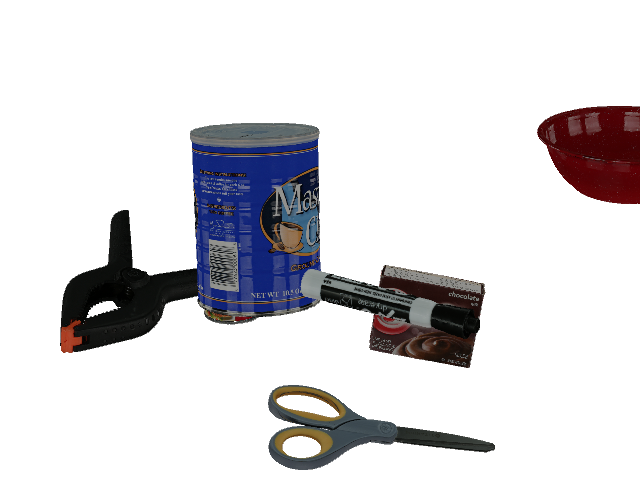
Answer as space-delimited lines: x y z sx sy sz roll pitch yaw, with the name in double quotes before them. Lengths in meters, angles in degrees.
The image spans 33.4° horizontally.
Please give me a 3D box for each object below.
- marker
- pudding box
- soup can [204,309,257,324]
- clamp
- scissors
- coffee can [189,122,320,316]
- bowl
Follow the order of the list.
"marker" 0.043 0.040 0.673 0.121 0.020 0.020 13 6 28
"pudding box" 0.114 0.081 1.150 0.113 0.090 0.039 9 23 5
"soup can" -0.103 0.037 1.236 0.068 0.102 0.068 0 19 0
"clamp" -0.187 0.040 1.026 0.165 0.036 0.209 26 36 23
"scissors" 0.043 0.178 0.923 0.202 0.016 0.096 17 42 13
"coffee can" -0.051 -0.020 0.860 0.103 0.140 0.103 -1 13 0
"bowl" 0.281 -0.076 0.982 0.162 0.055 0.162 -3 24 1
